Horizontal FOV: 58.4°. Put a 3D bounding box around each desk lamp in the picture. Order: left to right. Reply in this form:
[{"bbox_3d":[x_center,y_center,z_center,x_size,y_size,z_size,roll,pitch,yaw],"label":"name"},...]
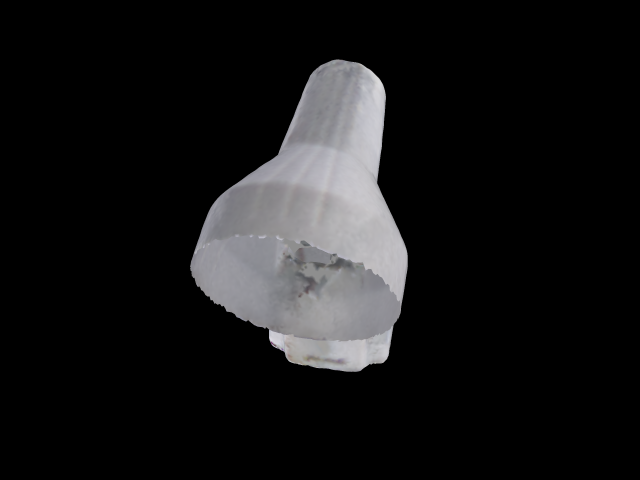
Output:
[{"bbox_3d":[0.004,0.001,0.400,0.117,0.214,0.203,8,44,9],"label":"desk lamp"}]
